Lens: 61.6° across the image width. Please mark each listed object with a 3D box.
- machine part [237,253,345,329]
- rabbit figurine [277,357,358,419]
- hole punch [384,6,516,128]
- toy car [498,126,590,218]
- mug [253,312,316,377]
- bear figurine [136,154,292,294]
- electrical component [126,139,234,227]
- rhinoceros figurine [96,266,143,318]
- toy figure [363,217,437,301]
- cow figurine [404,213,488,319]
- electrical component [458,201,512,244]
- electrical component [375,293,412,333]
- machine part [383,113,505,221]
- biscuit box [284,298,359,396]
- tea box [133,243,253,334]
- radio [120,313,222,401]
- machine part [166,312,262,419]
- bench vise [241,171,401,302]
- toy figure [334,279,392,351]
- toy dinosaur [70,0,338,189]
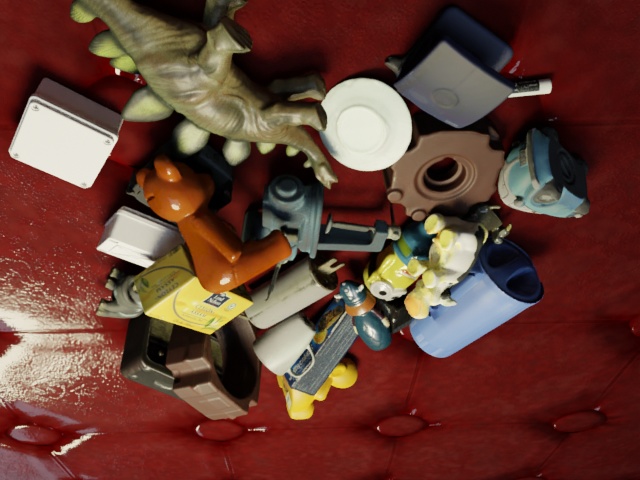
[{"bbox_3d":[-0.054,0.093,0.961,0.243,0.079,0.079,-34,129,29],"label":"machine part"},{"bbox_3d":[0.003,0.288,1.172,0.173,0.122,0.162,-4,130,-19],"label":"rabbit figurine"},{"bbox_3d":[0.159,-0.193,0.642,0.142,0.092,0.115,26,134,-15],"label":"hole punch"},{"bbox_3d":[0.315,-0.086,0.778,0.161,0.109,0.103,20,157,-38],"label":"toy car"},{"bbox_3d":[-0.052,0.193,0.992,0.107,0.109,0.081,-46,169,7],"label":"mug"},{"bbox_3d":[-0.149,-0.031,0.723,0.120,0.132,0.195,-22,98,53],"label":"bear figurine"},{"bbox_3d":[-0.193,-0.085,0.777,0.134,0.058,0.114,-31,132,28],"label":"electrical component"},{"bbox_3d":[-0.315,0.098,0.919,0.112,0.073,0.190,25,153,-26],"label":"rhinoceros figurine"},{"bbox_3d":[0.146,0.029,0.899,0.082,0.089,0.180,33,119,-8],"label":"toy figure"},{"bbox_3d":[0.191,0.045,0.825,0.098,0.068,0.167,2,119,-28],"label":"cow figurine"},{"bbox_3d":[0.259,-0.032,0.862,0.078,0.045,0.102,-26,132,22],"label":"electrical component"},{"bbox_3d":[0.133,0.135,1.008,0.048,0.075,0.119,-25,138,-21],"label":"electrical component"},{"bbox_3d":[0.177,-0.104,0.775,0.179,0.056,0.179,-2,136,-2],"label":"machine part"},{"bbox_3d":[0.010,0.203,1.038,0.062,0.059,0.202,29,102,-31],"label":"biscuit box"},{"bbox_3d":[-0.191,0.080,0.830,0.098,0.068,0.169,-36,150,9],"label":"tea box"},{"bbox_3d":[-0.275,0.238,1.067,0.073,0.131,0.229,-32,130,30],"label":"radio"},{"bbox_3d":[-0.189,0.211,0.991,0.087,0.201,0.200,-14,136,19],"label":"machine part"},{"bbox_3d":[-0.001,-0.011,0.824,0.241,0.129,0.223,6,139,-3],"label":"bench vise"},{"bbox_3d":[0.077,0.129,0.960,0.064,0.058,0.154,-30,111,-3],"label":"toy figure"},{"bbox_3d":[-0.149,-0.197,0.627,0.198,0.105,0.470,-29,126,31],"label":"toy dinosaur"}]
